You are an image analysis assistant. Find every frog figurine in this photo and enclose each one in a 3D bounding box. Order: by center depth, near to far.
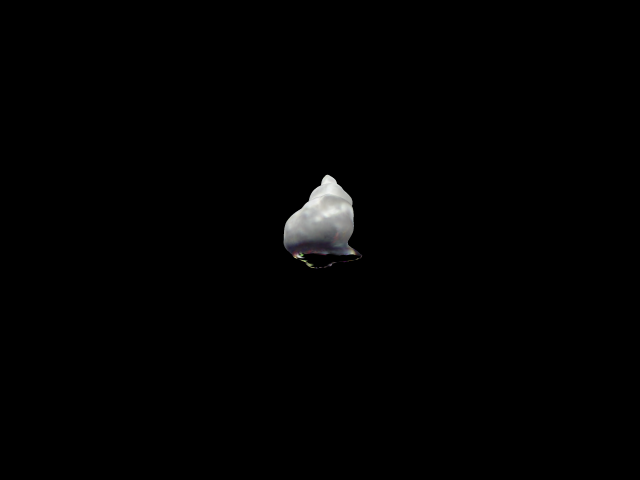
[{"bbox_3d":[0.003,-0.043,0.850,0.122,0.162,0.135,9,-22,-23],"label":"frog figurine"}]
